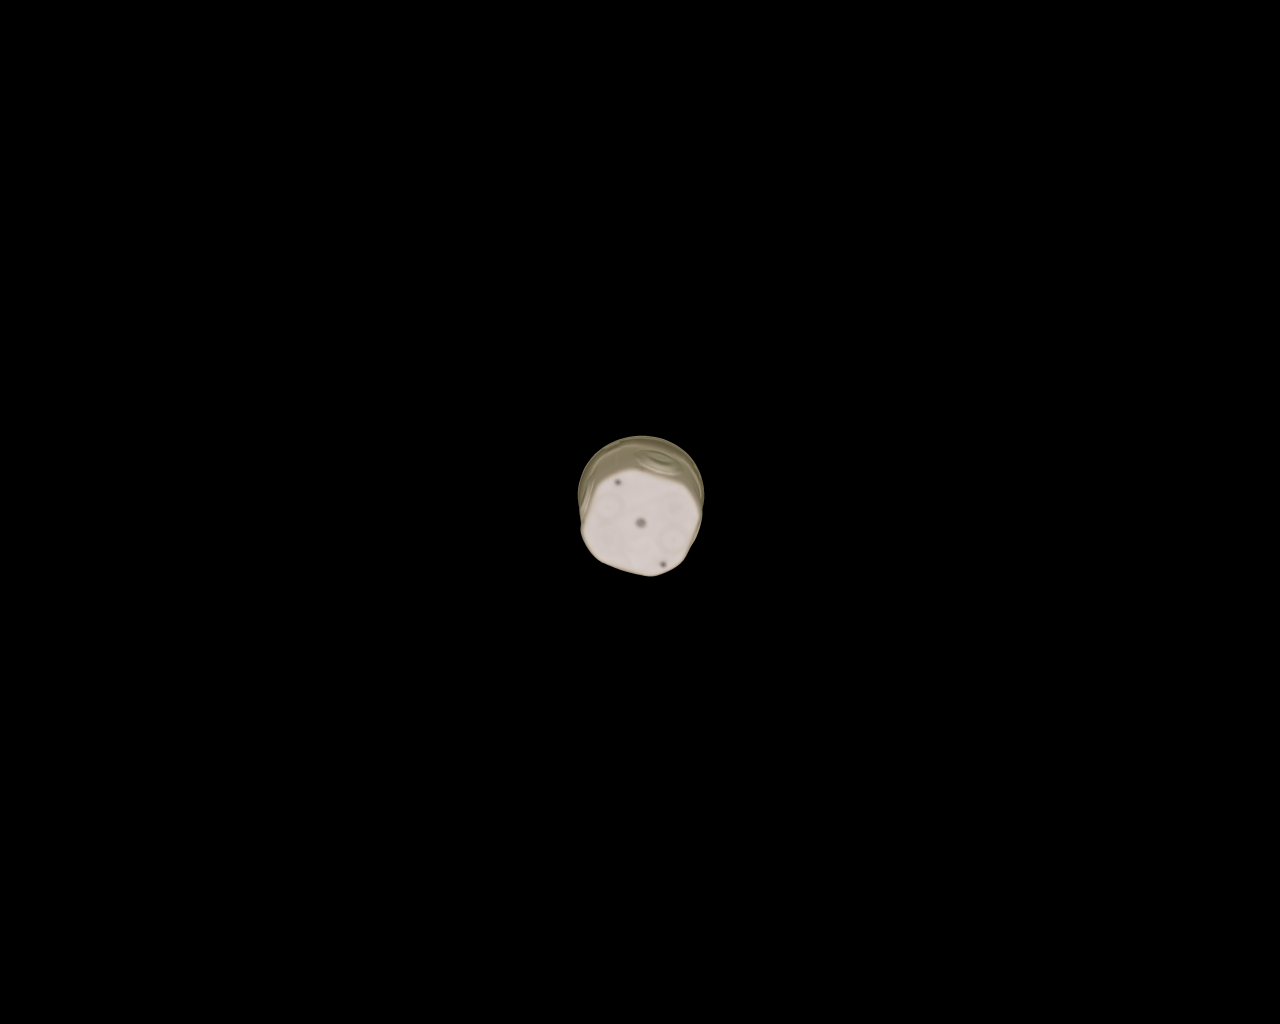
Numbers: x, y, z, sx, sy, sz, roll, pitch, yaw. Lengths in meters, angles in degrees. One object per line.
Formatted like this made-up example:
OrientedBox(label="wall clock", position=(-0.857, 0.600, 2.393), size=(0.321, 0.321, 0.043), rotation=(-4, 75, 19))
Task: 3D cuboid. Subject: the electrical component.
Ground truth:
OrientedBox(label="electrical component", position=(0.001, -0.003, 0.650), size=(0.080, 0.080, 0.051), rotation=(0, 23, 0))
